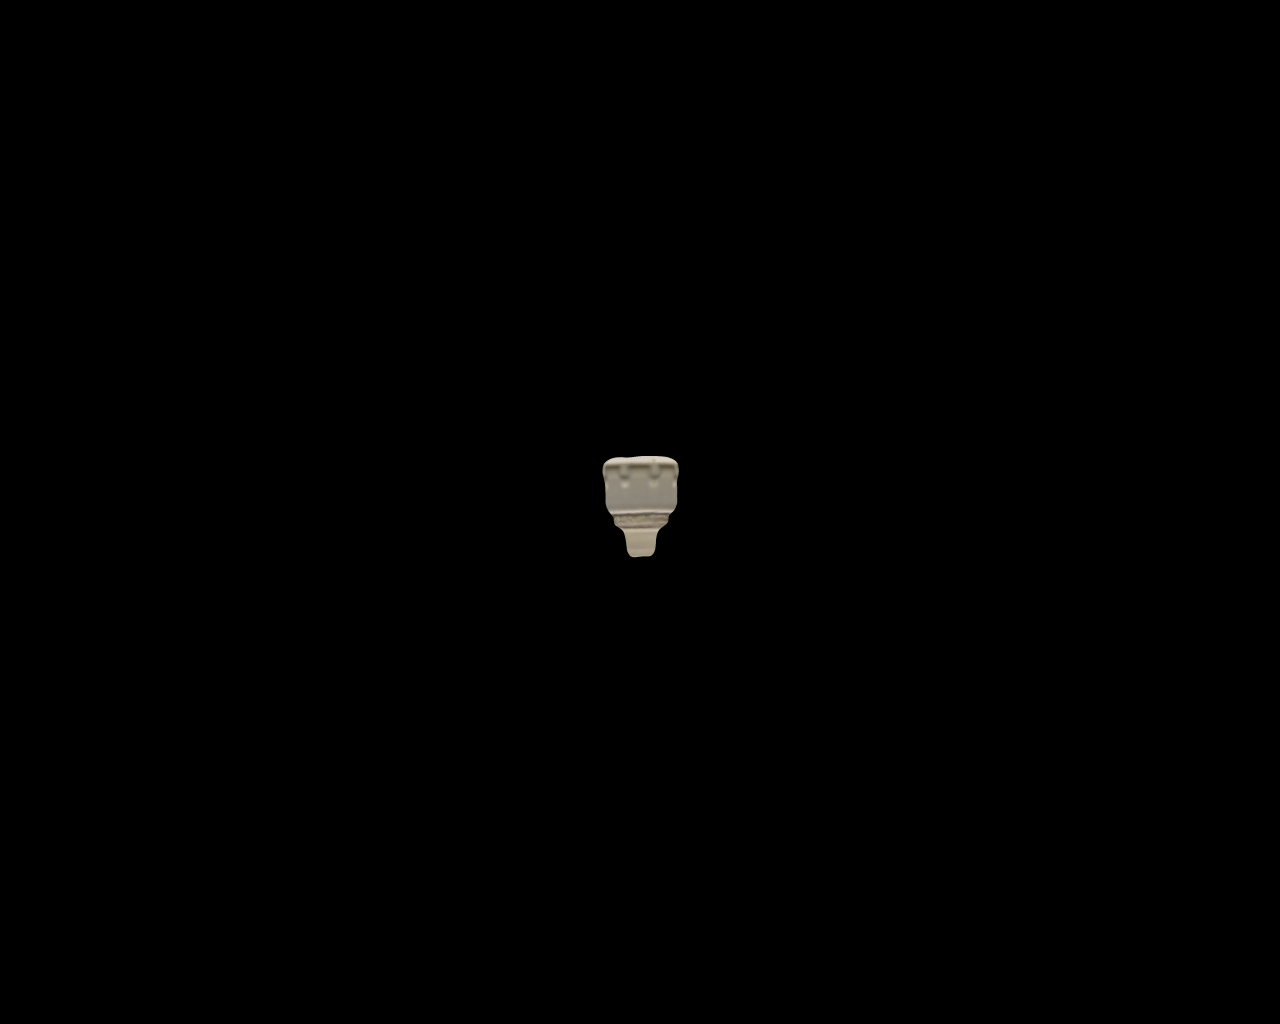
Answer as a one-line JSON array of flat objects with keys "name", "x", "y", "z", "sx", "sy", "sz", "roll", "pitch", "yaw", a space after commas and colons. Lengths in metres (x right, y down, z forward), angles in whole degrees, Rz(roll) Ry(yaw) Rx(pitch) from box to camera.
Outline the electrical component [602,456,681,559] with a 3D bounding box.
[{"name": "electrical component", "x": 0.001, "y": -0.003, "z": 0.650, "sx": 0.048, "sy": 0.062, "sz": 0.048, "roll": 0, "pitch": 0, "yaw": 0}]
